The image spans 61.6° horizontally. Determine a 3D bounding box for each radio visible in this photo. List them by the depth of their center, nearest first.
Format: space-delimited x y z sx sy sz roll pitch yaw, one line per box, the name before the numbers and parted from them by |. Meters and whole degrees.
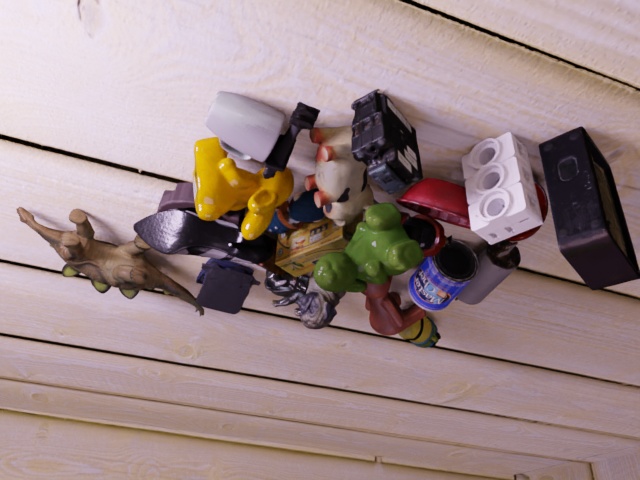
radio | 0.403 -0.053 0.811 0.073 0.230 0.131 -25 133 35

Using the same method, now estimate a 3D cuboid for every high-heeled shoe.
high-heeled shoe | -0.213 -0.004 1.012 0.249 0.086 0.145 13 -179 19

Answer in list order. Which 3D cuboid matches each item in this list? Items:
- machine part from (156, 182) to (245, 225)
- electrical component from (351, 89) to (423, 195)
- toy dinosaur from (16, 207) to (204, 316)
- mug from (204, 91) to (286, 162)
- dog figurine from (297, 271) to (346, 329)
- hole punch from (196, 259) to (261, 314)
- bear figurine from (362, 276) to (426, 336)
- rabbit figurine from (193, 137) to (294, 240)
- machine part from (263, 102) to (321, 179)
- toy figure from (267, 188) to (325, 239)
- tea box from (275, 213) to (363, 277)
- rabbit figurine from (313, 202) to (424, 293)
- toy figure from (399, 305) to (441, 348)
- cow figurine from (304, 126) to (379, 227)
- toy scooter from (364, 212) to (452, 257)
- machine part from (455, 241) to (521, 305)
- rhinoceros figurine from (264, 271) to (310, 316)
machine part | -0.228 -0.042 1.042 0.179 0.056 0.179 3 146 2
electrical component | 0.098 -0.137 0.791 0.058 0.134 0.114 -25 136 32
toy dinosaur | -0.436 0.058 1.181 0.471 0.105 0.198 32 146 -23
mug | -0.121 -0.172 0.817 0.107 0.081 0.109 27 147 -18
dog figurine | 0.044 0.086 1.091 0.172 0.190 0.121 -20 141 28
hole punch | -0.221 0.094 1.240 0.142 0.092 0.115 21 112 -21
bear figurine | 0.147 0.116 1.223 0.120 0.132 0.195 17 132 50
rabbit figurine | -0.121 -0.089 0.897 0.173 0.162 0.121 -3 138 -23
machine part | -0.049 -0.153 0.834 0.039 0.084 0.139 33 139 -8
toy figure | -0.041 -0.050 1.010 0.154 0.064 0.058 -23 177 41
tea box | -0.002 -0.003 1.042 0.170 0.098 0.068 -21 139 35
rabbit figurine | 0.060 0.030 0.904 0.170 0.121 0.159 -23 169 -15
toy figure | 0.255 0.232 1.389 0.082 0.089 0.180 -21 138 21
cow figurine | 0.044 -0.101 0.890 0.127 0.086 0.194 -13 139 -17
toy scooter | 0.181 -0.009 1.008 0.135 0.075 0.184 14 -179 -36
machine part | 0.351 0.069 1.141 0.079 0.079 0.243 9 146 -8
rhinoceros figurine | -0.061 0.112 1.248 0.112 0.073 0.190 -19 141 33
